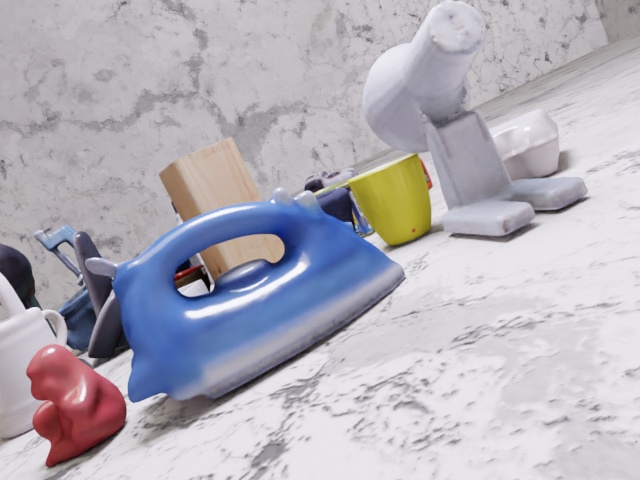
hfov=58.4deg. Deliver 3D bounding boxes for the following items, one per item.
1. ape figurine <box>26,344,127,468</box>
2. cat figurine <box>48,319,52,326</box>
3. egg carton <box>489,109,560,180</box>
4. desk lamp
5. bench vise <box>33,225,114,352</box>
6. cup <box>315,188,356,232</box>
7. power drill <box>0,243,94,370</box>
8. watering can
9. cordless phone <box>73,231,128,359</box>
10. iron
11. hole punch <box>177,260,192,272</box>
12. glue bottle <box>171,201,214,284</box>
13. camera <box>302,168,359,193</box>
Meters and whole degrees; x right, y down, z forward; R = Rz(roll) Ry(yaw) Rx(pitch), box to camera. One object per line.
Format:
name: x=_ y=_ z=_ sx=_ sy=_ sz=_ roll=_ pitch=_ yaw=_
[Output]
ape figurine: x=-0.210 y=0.130 z=0.476 sx=0.076 sy=0.092 sz=0.077 roll=-31 pitch=10 yaw=-33
cat figurine: x=-0.470 y=0.170 z=0.913 sx=0.067 sy=0.118 sz=0.128 roll=-21 pitch=10 yaw=28
egg carton: x=0.250 y=-0.115 z=0.727 sx=0.107 sy=0.069 sz=0.150 roll=-21 pitch=9 yaw=25
desk lamp: x=0.141 y=-0.121 z=0.587 sx=0.118 sy=0.213 sz=0.203 roll=-27 pitch=9 yaw=-11
bench vise: x=-0.391 y=0.058 z=1.016 sx=0.121 sy=0.220 sz=0.208 roll=-16 pitch=12 yaw=46
cup: x=0.006 y=0.002 z=0.629 sx=0.091 sy=0.095 sz=0.118 roll=-25 pitch=8 yaw=4
power drill: x=-0.393 y=0.104 z=0.776 sx=0.076 sy=0.208 sz=0.229 roll=-30 pitch=9 yaw=-28
watering can: x=-0.362 y=0.118 z=0.646 sx=0.101 sy=0.194 sz=0.173 roll=-25 pitch=8 yaw=2
cordless phone: x=-0.332 y=0.076 z=0.852 sx=0.094 sy=0.185 sz=0.147 roll=-28 pitch=9 yaw=-15
iron: x=-0.060 y=0.029 z=0.496 sx=0.259 sy=0.141 sz=0.118 roll=-28 pitch=9 yaw=-16
hole punch: x=-0.306 y=0.069 z=1.152 sx=0.109 sy=0.091 sz=0.100 roll=-31 pitch=10 yaw=-34
glue bottle: x=-0.238 y=0.002 z=1.085 sx=0.037 sy=0.173 sz=0.078 roll=-29 pitch=9 yaw=-26
camera: x=0.029 y=-0.104 z=1.209 sx=0.143 sy=0.101 sz=0.137 roll=-23 pitch=9 yaw=18
